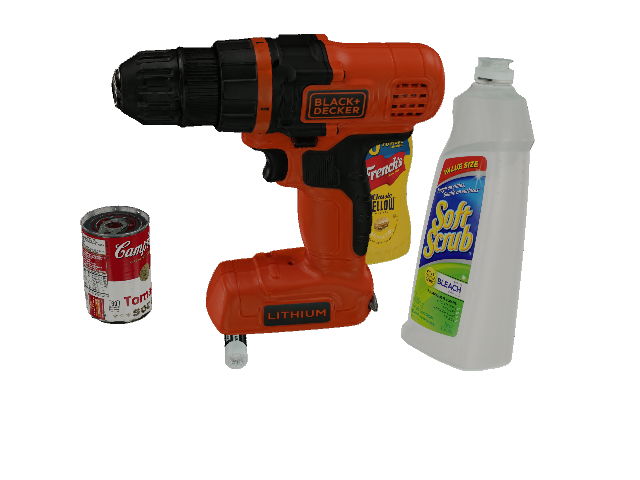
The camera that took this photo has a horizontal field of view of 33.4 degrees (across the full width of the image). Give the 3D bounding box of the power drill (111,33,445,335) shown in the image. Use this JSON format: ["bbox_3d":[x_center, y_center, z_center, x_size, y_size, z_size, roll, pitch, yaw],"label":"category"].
[{"bbox_3d":[-0.027,-0.031,0.626,0.184,0.188,0.057,-2,38,-11],"label":"power drill"}]

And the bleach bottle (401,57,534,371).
[{"bbox_3d":[0.126,-0.025,0.885,0.067,0.251,0.103,-4,16,-31],"label":"bleach bottle"}]

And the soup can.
[{"bbox_3d":[-0.205,0.025,1.078,0.068,0.102,0.068,2,26,-1],"label":"soup can"}]

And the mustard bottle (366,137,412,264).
[{"bbox_3d":[0.048,-0.074,1.072,0.096,0.192,0.058,-9,19,-30],"label":"mustard bottle"}]

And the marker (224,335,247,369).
[{"bbox_3d":[-0.075,0.065,0.925,0.020,0.020,0.121,0,35,-7],"label":"marker"}]
